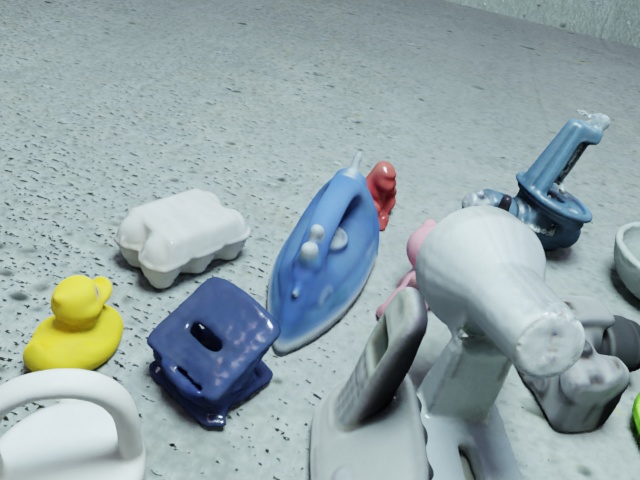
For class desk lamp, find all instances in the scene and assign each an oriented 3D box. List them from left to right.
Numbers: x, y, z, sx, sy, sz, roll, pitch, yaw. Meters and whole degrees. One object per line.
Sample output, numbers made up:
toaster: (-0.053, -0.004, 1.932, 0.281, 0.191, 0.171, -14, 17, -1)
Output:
desk lamp: (0.151, 0.101, 0.518, 0.118, 0.213, 0.203, 5, 36, -9)

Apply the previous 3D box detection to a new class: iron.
iron: (0.006, 0.002, 0.677, 0.118, 0.141, 0.258, 17, 36, 8)

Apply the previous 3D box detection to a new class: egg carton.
egg carton: (-0.167, -0.006, 0.703, 0.107, 0.069, 0.151, 35, 41, 29)

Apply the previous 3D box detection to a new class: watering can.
watering can: (-0.160, 0.160, 0.367, 0.101, 0.194, 0.172, -19, 45, -35)

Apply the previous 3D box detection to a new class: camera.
camera: (0.298, 0.121, 0.630, 0.137, 0.101, 0.143, 2, 36, -13)

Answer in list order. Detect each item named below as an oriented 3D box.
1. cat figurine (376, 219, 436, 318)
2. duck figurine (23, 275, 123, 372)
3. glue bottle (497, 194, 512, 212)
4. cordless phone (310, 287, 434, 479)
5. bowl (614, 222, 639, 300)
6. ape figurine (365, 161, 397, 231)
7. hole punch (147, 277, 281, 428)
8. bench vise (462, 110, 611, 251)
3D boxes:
cat figurine: (0.126, 0.033, 0.689, 0.067, 0.118, 0.128, 23, 37, 16)
duck figurine: (-0.239, 0.077, 0.554, 0.077, 0.086, 0.105, 24, 37, 17)
glue bottle: (0.193, 0.021, 0.677, 0.037, 0.173, 0.078, 21, 37, 14)
cordless phone: (0.049, 0.140, 0.461, 0.094, 0.185, 0.147, 5, 36, -8)
bowl: (0.485, 0.050, 0.802, 0.167, 0.075, 0.167, 8, 35, -5)
ape figurine: (0.087, -0.073, 0.847, 0.078, 0.092, 0.076, -19, 45, -35)
hole punch: (-0.102, 0.104, 0.550, 0.108, 0.091, 0.101, 33, 41, 27)
bench vise: (0.308, -0.068, 0.791, 0.208, 0.220, 0.121, -16, 44, -33)
